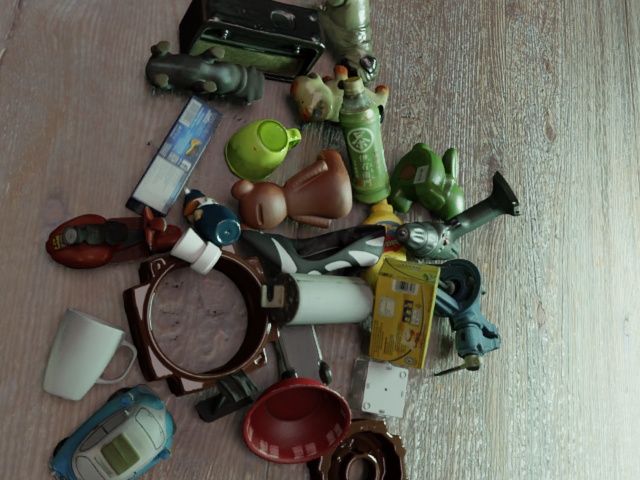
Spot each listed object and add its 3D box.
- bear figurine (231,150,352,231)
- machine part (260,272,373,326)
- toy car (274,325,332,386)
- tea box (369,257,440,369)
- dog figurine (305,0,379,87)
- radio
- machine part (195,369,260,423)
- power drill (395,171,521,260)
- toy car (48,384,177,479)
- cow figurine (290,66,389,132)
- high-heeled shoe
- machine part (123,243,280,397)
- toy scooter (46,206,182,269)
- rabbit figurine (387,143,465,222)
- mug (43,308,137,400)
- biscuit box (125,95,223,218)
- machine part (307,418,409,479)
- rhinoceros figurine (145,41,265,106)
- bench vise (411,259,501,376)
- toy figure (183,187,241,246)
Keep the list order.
[{"bbox_3d":[-0.048,-0.072,0.906,0.196,0.132,0.120,-11,114,-2],"label":"bear figurine"},{"bbox_3d":[0.003,0.092,0.831,0.243,0.079,0.079,7,74,-47],"label":"machine part"},{"bbox_3d":[-0.038,0.169,0.873,0.073,0.056,0.201,-13,83,-24],"label":"toy car"},{"bbox_3d":[0.141,0.123,0.903,0.098,0.169,0.068,12,29,14],"label":"tea box"},{"bbox_3d":[0.070,-0.400,1.005,0.121,0.172,0.190,-35,89,-19],"label":"dog figurine"},{"bbox_3d":[-0.111,-0.341,0.910,0.229,0.131,0.073,-1,77,-29],"label":"radio"},{"bbox_3d":[-0.130,0.225,0.763,0.084,0.138,0.039,-8,63,-28],"label":"machine part"},{"bbox_3d":[0.252,-0.032,0.964,0.086,0.207,0.232,57,13,24],"label":"power drill"},{"bbox_3d":[-0.264,0.266,0.700,0.162,0.103,0.109,-34,94,-32],"label":"toy car"},{"bbox_3d":[0.032,-0.250,0.997,0.195,0.085,0.127,16,68,-28],"label":"cow figurine"},{"bbox_3d":[-0.002,-0.003,0.876,0.248,0.086,0.145,28,99,-34],"label":"high-heeled shoe"},{"bbox_3d":[-0.173,0.113,0.795,0.201,0.087,0.201,-13,84,-32],"label":"machine part"},{"bbox_3d":[-0.275,-0.005,0.740,0.184,0.135,0.075,-6,83,-28],"label":"toy scooter"},{"bbox_3d":[0.222,-0.103,1.064,0.170,0.121,0.159,33,56,-38],"label":"rabbit figurine"},{"bbox_3d":[-0.311,0.160,0.719,0.109,0.081,0.107,31,77,-25],"label":"mug"},{"bbox_3d":[-0.225,-0.127,0.837,0.059,0.063,0.202,31,65,-18],"label":"biscuit box"},{"bbox_3d":[0.061,0.377,0.875,0.179,0.056,0.179,6,76,-25],"label":"machine part"},{"bbox_3d":[-0.184,-0.261,0.869,0.190,0.112,0.073,4,87,-15],"label":"rhinoceros figurine"},{"bbox_3d":[0.238,0.117,0.985,0.240,0.129,0.223,36,55,-36],"label":"bench vise"},{"bbox_3d":[-0.171,-0.037,0.808,0.058,0.155,0.064,-39,127,-14],"label":"toy figure"}]
